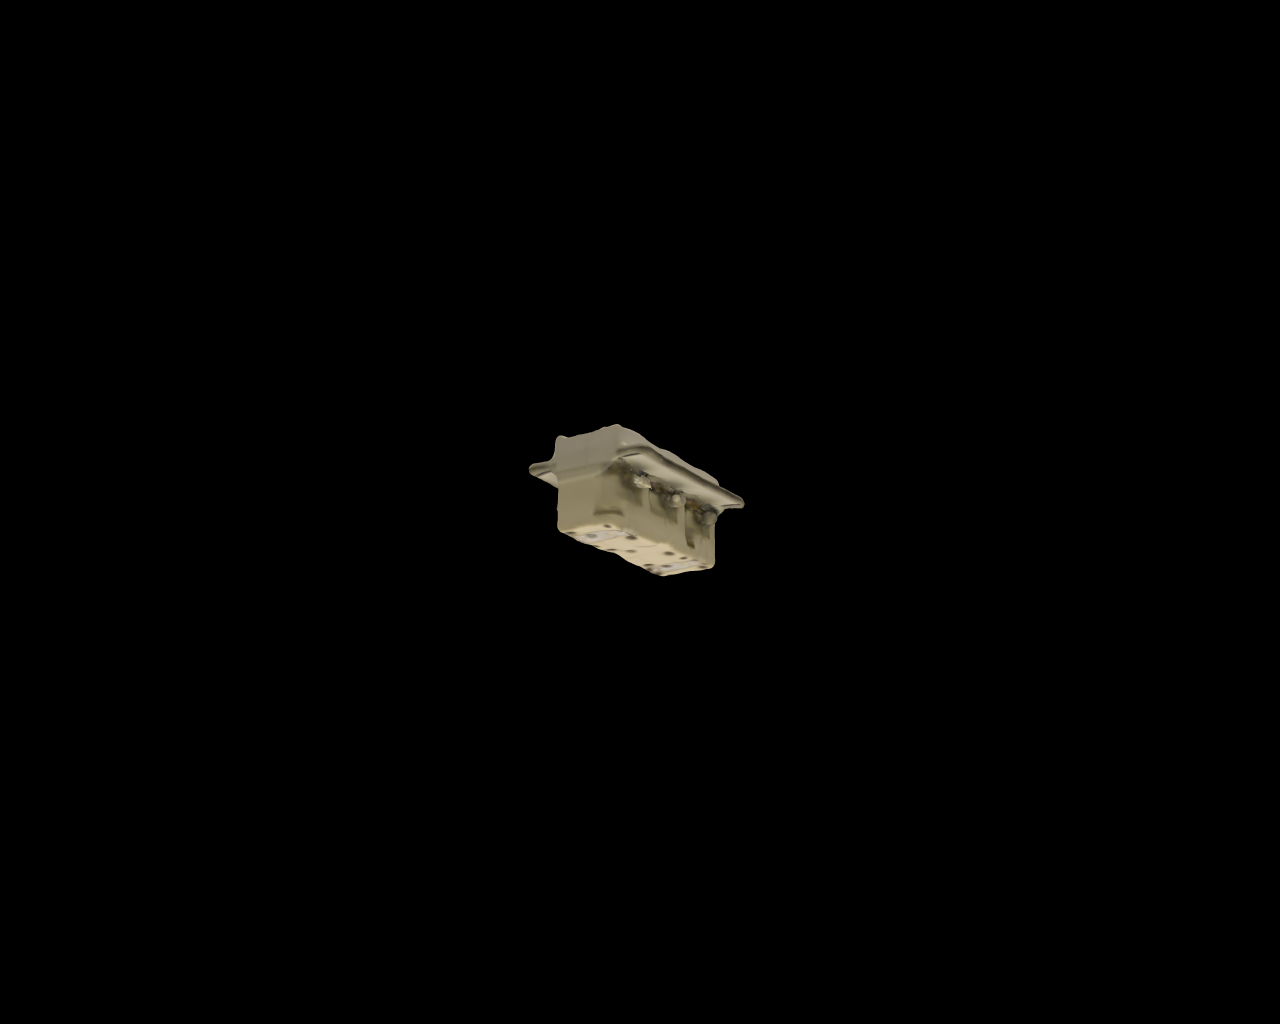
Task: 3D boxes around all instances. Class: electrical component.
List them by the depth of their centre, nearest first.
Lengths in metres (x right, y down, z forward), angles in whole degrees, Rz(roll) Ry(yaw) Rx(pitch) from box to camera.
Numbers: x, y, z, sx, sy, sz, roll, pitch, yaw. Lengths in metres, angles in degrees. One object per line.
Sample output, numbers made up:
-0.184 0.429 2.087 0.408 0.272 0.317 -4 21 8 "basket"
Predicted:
0.001 -0.003 0.650 0.078 0.063 0.121 -11 -21 30 "electrical component"
